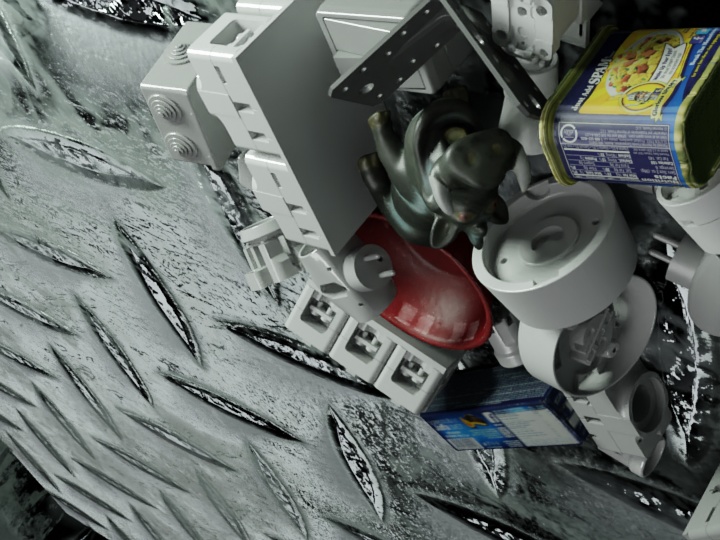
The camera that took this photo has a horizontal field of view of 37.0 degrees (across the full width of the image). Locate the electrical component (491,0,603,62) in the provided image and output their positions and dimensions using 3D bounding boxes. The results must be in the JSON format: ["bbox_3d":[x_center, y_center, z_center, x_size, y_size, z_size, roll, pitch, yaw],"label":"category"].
[{"bbox_3d":[0.105,-0.156,0.607,0.042,0.063,0.081,25,150,27],"label":"electrical component"}]

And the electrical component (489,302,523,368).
[{"bbox_3d":[0.128,0.055,0.929,0.040,0.040,0.046,-3,126,53],"label":"electrical component"}]

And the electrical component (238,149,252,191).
[{"bbox_3d":[-0.068,-0.077,0.960,0.066,0.047,0.076,31,151,15],"label":"electrical component"}]

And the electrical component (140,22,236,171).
[{"bbox_3d":[-0.129,-0.144,0.879,0.048,0.099,0.099,11,144,22],"label":"electrical component"}]

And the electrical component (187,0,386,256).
[{"bbox_3d":[-0.043,-0.117,0.804,0.060,0.105,0.186,15,145,38],"label":"electrical component"}]

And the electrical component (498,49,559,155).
[{"bbox_3d":[0.110,-0.112,0.693,0.044,0.044,0.065,24,145,28],"label":"electrical component"}]

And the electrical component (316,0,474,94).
[{"bbox_3d":[0.017,-0.158,0.715,0.096,0.061,0.061,15,145,39],"label":"electrical component"}]

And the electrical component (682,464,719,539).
[{"bbox_3d":[0.348,0.218,0.851,0.150,0.089,0.061,40,153,-2],"label":"electrical component"}]

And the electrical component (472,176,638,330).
[{"bbox_3d":[0.140,-0.008,0.748,0.108,0.108,0.060,5,144,48],"label":"electrical component"}]

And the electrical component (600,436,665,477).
[{"bbox_3d":[0.238,0.154,0.945,0.046,0.040,0.040,28,152,33],"label":"electrical component"}]

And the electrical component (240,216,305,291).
[{"bbox_3d":[-0.081,-0.022,1.038,0.058,0.078,0.057,-10,105,57],"label":"electrical component"}]

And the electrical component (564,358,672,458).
[{"bbox_3d":[0.215,0.108,0.888,0.056,0.050,0.089,3,137,50],"label":"electrical component"}]

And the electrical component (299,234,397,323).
[{"bbox_3d":[0.000,0.000,0.873,0.077,0.043,0.079,48,151,-18],"label":"electrical component"}]

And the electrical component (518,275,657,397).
[{"bbox_3d":[0.169,0.045,0.805,0.064,0.099,0.099,17,147,48],"label":"electrical component"}]

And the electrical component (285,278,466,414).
[{"bbox_3d":[0.016,0.064,1.008,0.150,0.089,0.061,33,110,11],"label":"electrical component"}]

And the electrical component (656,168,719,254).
[{"bbox_3d":[0.217,-0.043,0.653,0.047,0.055,0.055,46,153,-21],"label":"electrical component"}]

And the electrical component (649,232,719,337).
[{"bbox_3d":[0.229,-0.002,0.711,0.079,0.043,0.077,27,151,21],"label":"electrical component"}]
